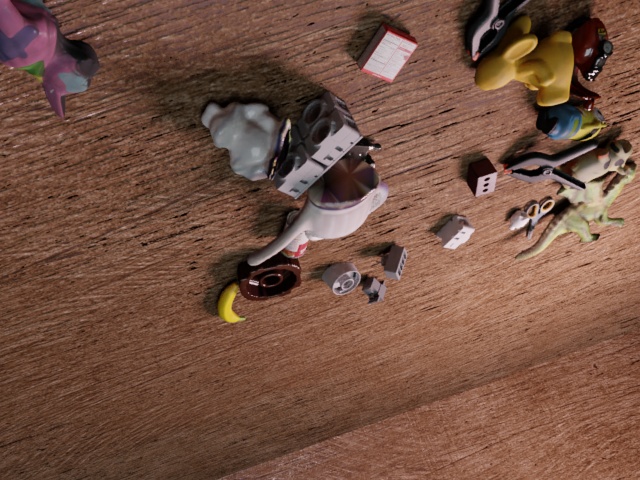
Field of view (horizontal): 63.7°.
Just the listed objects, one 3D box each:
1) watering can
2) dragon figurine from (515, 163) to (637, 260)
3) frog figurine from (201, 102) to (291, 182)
[{"bbox_3d":[0.003,-0.055,1.087,0.350,0.105,0.220,-25,-23,-16],"label":"watering can"},{"bbox_3d":[0.740,-0.095,1.501,0.409,0.238,0.125,-29,39,7],"label":"dragon figurine"},{"bbox_3d":[-0.137,-0.186,0.942,0.160,0.135,0.124,20,22,7],"label":"frog figurine"}]
